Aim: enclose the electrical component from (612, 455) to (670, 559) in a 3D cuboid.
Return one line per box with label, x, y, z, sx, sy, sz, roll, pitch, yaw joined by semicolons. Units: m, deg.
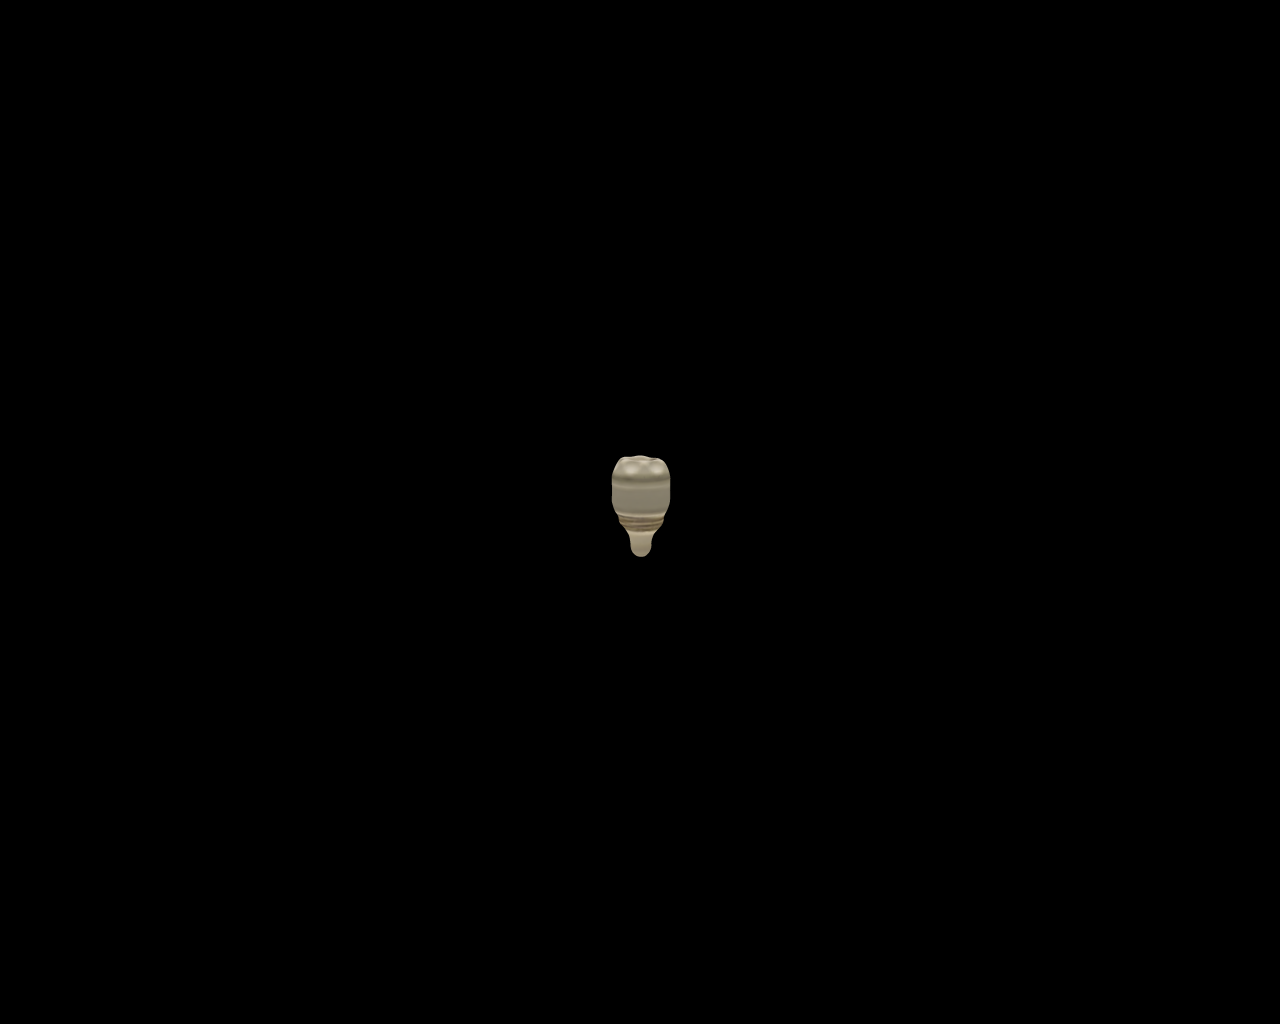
electrical component;0.001;-0.003;0.650;0.035;0.061;0.035;0;10;0
